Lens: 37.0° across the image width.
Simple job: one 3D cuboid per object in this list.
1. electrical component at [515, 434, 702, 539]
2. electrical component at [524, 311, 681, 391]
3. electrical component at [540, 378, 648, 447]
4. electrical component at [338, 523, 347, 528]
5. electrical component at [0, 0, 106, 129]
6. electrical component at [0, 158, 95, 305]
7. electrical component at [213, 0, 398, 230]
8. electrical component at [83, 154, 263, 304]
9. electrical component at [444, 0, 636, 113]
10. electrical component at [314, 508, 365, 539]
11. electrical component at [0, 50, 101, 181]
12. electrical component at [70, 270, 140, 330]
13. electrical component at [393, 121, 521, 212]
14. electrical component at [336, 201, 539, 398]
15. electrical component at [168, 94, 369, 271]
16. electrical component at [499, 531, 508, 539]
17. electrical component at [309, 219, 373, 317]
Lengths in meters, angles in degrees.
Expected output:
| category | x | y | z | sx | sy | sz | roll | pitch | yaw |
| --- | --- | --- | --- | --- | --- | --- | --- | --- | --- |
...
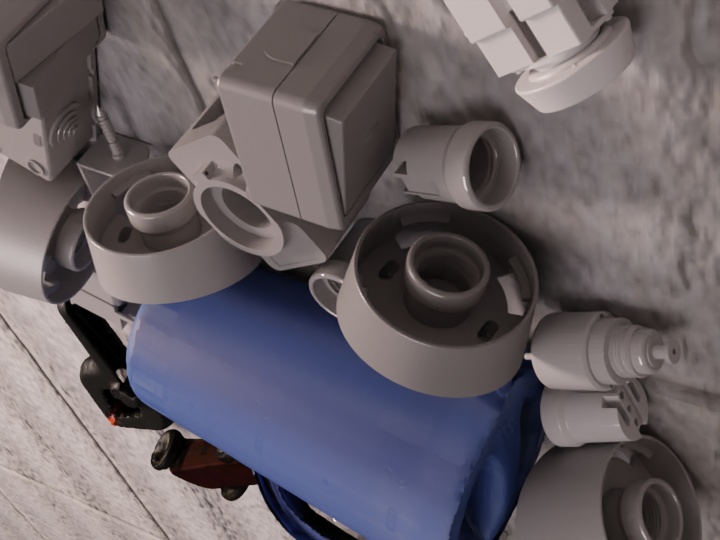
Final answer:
| category | x | y | z | sx | sy | sz | roll | pitch | yaw |
| --- | --- | --- | --- | --- | --- | --- | --- | --- | --- |
| electrical component | 0.144 | 0.142 | 0.608 | 0.099 | 0.099 | 0.064 | 45 | 142 | -19 |
| electrical component | 0.123 | 0.041 | 0.539 | 0.078 | 0.040 | 0.040 | -4 | 133 | 46 |
| electrical component | 0.128 | 0.076 | 0.587 | 0.046 | 0.040 | 0.040 | -8 | 130 | 42 |
| electrical component | 0.018 | 0.166 | 0.792 | 0.047 | 0.065 | 0.076 | -3 | 135 | 45 |
| electrical component | -0.175 | -0.118 | 0.538 | 0.061 | 0.096 | 0.061 | 25 | 148 | 11 |
| electrical component | -0.203 | -0.029 | 0.695 | 0.064 | 0.099 | 0.099 | 21 | 148 | 9 |
| electrical component | -0.017 | -0.065 | 0.499 | 0.061 | 0.061 | 0.096 | 19 | 147 | 23 |
| electrical component | -0.107 | -0.020 | 0.617 | 0.099 | 0.099 | 0.064 | 16 | 139 | 27 |
| electrical component | 0.070 | -0.092 | 0.396 | 0.066 | 0.048 | 0.055 | -14 | 118 | 51 |
| electrical component | -0.002 | 0.212 | 0.892 | 0.080 | 0.051 | 0.080 | 24 | 148 | 16 |
| electrical component | -0.203 | -0.108 | 0.626 | 0.100 | 0.048 | 0.099 | 30 | 150 | 7 |
| electrical component | -0.180 | 0.002 | 0.769 | 0.081 | 0.042 | 0.063 | 25 | 145 | 13 |
| electrical component | 0.043 | -0.048 | 0.490 | 0.046 | 0.040 | 0.040 | 10 | 143 | 45 |
| electrical component | 0.039 | 0.015 | 0.531 | 0.099 | 0.099 | 0.064 | 27 | 143 | 12 |
| electrical component | -0.049 | -0.046 | 0.563 | 0.050 | 0.055 | 0.089 | -10 | 129 | 50 |
| electrical component | 0.058 | 0.211 | 0.828 | 0.089 | 0.055 | 0.050 | -7 | 131 | 48 |
| electrical component | 0.000 | 0.000 | 0.591 | 0.040 | 0.046 | 0.040 | 24 | 149 | 16 |
